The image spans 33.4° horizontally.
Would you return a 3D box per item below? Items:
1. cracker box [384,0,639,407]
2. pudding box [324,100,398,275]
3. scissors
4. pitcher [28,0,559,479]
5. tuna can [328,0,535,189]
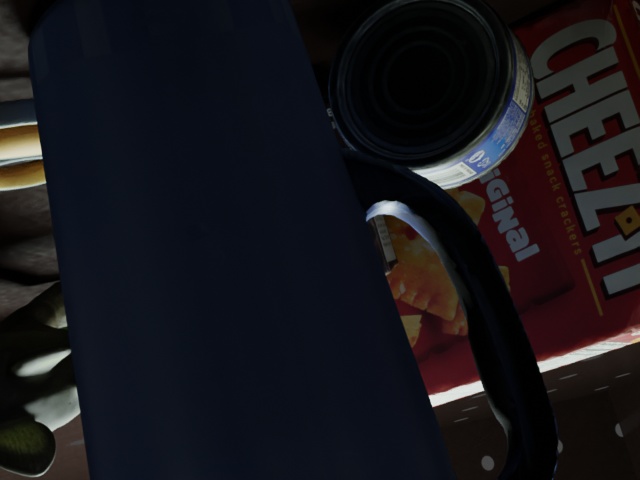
[{"bbox_3d":[0.089,-0.010,0.556,0.214,0.164,0.072,-23,165,27],"label":"cracker box"},{"bbox_3d":[-0.026,-0.012,0.537,0.113,0.090,0.039,-17,180,12],"label":"pudding box"},{"bbox_3d":[-0.088,-0.050,0.527,0.201,0.016,0.096,-6,166,-34],"label":"scissors"},{"bbox_3d":[-0.024,0.020,0.403,0.145,0.243,0.148,-27,161,36],"label":"pitcher"},{"bbox_3d":[0.047,-0.067,0.465,0.086,0.086,0.033,-21,162,21],"label":"tuna can"}]
